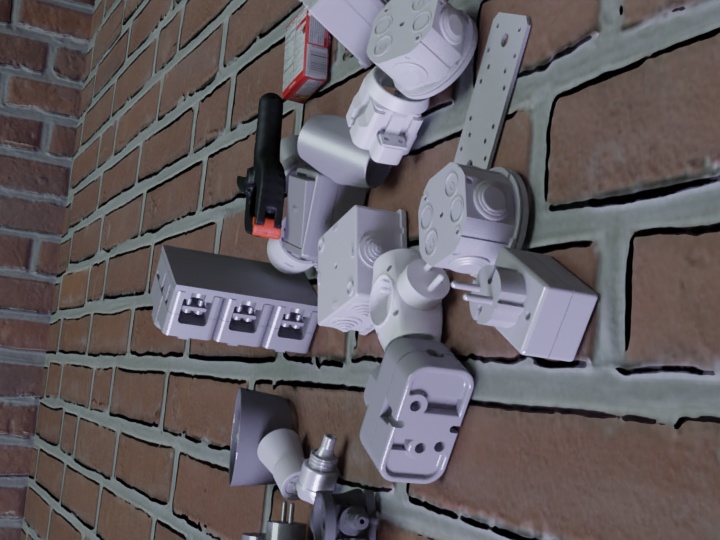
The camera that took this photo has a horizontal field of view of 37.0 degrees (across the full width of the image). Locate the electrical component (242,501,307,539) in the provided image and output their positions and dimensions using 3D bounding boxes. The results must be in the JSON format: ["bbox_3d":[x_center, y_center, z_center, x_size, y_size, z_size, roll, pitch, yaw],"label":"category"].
[{"bbox_3d":[-0.069,0.250,0.986,0.138,0.052,0.073,165,112,-65],"label":"electrical component"}]

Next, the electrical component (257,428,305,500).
[{"bbox_3d":[-0.067,0.187,1.021,0.065,0.044,0.044,52,129,53],"label":"electrical component"}]

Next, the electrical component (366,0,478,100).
[{"bbox_3d":[0.049,-0.180,0.848,0.080,0.051,0.080,-26,47,32],"label":"electrical component"}]

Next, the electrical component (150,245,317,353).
[{"bbox_3d":[-0.125,0.033,1.069,0.089,0.150,0.061,-124,49,-58],"label":"electrical component"}]

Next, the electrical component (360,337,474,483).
[{"bbox_3d":[0.039,0.101,0.793,0.059,0.054,0.095,-130,53,-60],"label":"electrical component"}]

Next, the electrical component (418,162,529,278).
[{"bbox_3d":[0.079,-0.035,0.754,0.080,0.051,0.080,-171,90,-67],"label":"electrical component"}]

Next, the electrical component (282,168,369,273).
[{"bbox_3d":[-0.038,-0.045,1.010,0.062,0.061,0.096,-155,75,-66],"label":"electrical component"}]

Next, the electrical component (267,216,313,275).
[{"bbox_3d":[-0.062,-0.025,1.070,0.047,0.055,0.055,143,131,-63],"label":"electrical component"}]

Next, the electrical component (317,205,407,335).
[{"bbox_3d":[0.000,0.000,0.924,0.100,0.048,0.099,141,133,-58],"label":"electrical component"}]

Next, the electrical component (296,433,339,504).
[{"bbox_3d":[-0.034,0.175,0.957,0.035,0.035,0.061,41,117,63],"label":"electrical component"}]

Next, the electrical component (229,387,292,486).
[{"bbox_3d":[-0.109,0.170,1.090,0.099,0.064,0.099,-171,90,-67],"label":"electrical component"}]

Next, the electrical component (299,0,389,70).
[{"bbox_3d":[-0.002,-0.234,0.975,0.061,0.096,0.061,-44,35,11],"label":"electrical component"}]

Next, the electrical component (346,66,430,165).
[{"bbox_3d":[0.025,-0.136,0.906,0.057,0.058,0.078,117,151,-41],"label":"electrical component"}]

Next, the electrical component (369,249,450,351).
[{"bbox_3d":[0.043,0.017,0.825,0.079,0.044,0.077,128,144,-48],"label":"electrical component"}]

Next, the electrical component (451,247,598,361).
[{"bbox_3d":[0.094,0.018,0.669,0.065,0.077,0.047,-129,53,-60],"label":"electrical component"}]

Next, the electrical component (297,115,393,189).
[{"bbox_3d":[-0.002,-0.118,0.960,0.077,0.044,0.079,25,64,29],"label":"electrical component"}]

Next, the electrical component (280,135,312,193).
[{"bbox_3d":[-0.064,-0.106,1.112,0.055,0.045,0.045,-108,35,-45],"label":"electrical component"}]
